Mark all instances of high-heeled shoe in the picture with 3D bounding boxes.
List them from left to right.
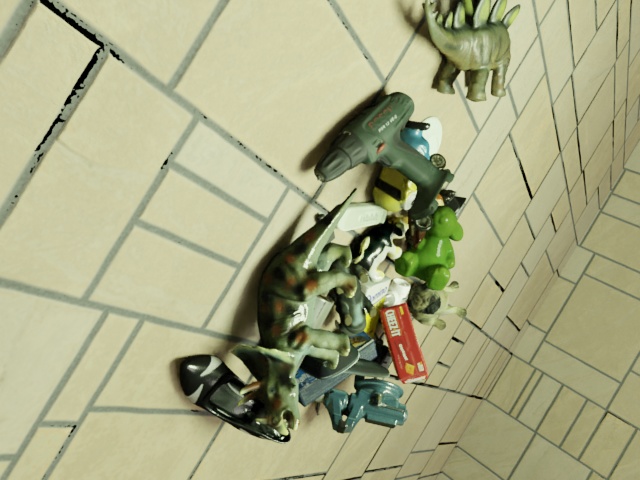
[{"bbox_3d":[-0.139,0.279,0.909,0.086,0.145,0.248,-53,148,-12],"label":"high-heeled shoe"}]

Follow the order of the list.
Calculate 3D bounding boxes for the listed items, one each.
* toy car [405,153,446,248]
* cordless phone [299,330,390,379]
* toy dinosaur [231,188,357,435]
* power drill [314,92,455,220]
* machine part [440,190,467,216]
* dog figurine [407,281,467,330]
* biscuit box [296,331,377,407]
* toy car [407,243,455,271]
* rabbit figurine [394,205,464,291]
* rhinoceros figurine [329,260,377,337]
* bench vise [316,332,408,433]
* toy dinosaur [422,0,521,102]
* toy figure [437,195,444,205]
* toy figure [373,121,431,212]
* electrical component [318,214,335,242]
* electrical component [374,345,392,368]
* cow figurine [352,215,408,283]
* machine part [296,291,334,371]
[{"bbox_3d":[0.209,-0.082,1.090,0.089,0.053,0.202,108,0,-70],"label":"toy car"},{"bbox_3d":[0.043,0.234,1.084,0.184,0.147,0.088,20,85,-34],"label":"cordless phone"},{"bbox_3d":[-0.043,0.105,0.908,0.131,0.192,0.404,153,-58,-76],"label":"toy dinosaur"},{"bbox_3d":[0.119,-0.127,0.924,0.232,0.207,0.086,-54,-170,-22],"label":"power drill"},{"bbox_3d":[0.326,-0.087,1.343,0.084,0.039,0.138,-52,149,4],"label":"machine part"},{"bbox_3d":[0.264,0.165,1.396,0.190,0.121,0.172,10,140,-42],"label":"dog figurine"},{"bbox_3d":[0.025,0.269,1.154,0.203,0.059,0.062,-30,131,-18],"label":"biscuit box"},{"bbox_3d":[0.280,0.034,1.317,0.109,0.103,0.161,-47,147,-20],"label":"toy car"},{"bbox_3d":[0.261,0.002,1.171,0.159,0.121,0.170,-29,140,-52],"label":"rabbit figurine"},{"bbox_3d":[0.055,0.122,1.088,0.073,0.112,0.190,-25,124,-18],"label":"rhinoceros figurine"},{"bbox_3d":[0.105,0.347,1.298,0.128,0.224,0.240,76,23,-53],"label":"bench vise"},{"bbox_3d":[0.290,-0.368,1.018,0.471,0.105,0.198,-25,127,-53],"label":"toy dinosaur"},{"bbox_3d":[0.246,-0.082,1.222,0.064,0.058,0.154,-42,155,23],"label":"toy figure"},{"bbox_3d":[0.161,-0.142,1.039,0.082,0.089,0.180,-6,112,-52],"label":"toy figure"},{"bbox_3d":[-0.002,-0.003,0.983,0.063,0.021,0.093,-40,143,-26],"label":"electrical component"},{"bbox_3d":[0.152,0.306,1.410,0.075,0.048,0.119,-58,149,-5],"label":"electrical component"},{"bbox_3d":[0.128,0.000,1.122,0.167,0.068,0.098,-52,140,-14],"label":"cow figurine"},{"bbox_3d":[-0.046,0.170,1.011,0.079,0.079,0.243,21,98,-57],"label":"machine part"}]
